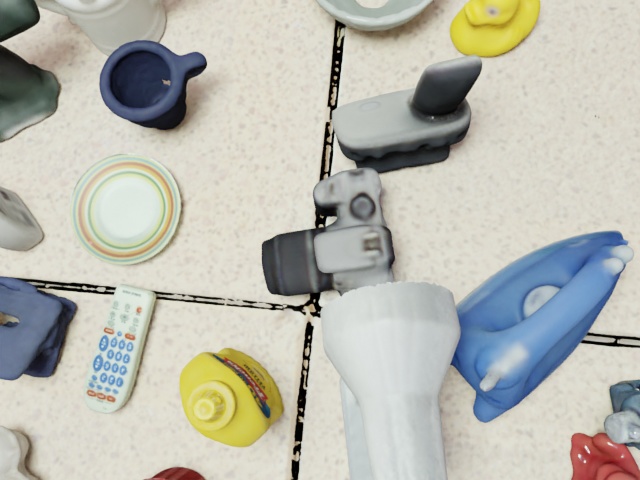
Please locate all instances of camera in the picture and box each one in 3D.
[{"bbox_3d":[0.006,0.002,0.609,0.136,0.101,0.143,-9,81,2],"label":"camera"}]

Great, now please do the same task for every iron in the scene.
[{"bbox_3d":[0.231,0.065,0.567,0.258,0.141,0.118,-42,81,-4],"label":"iron"}]

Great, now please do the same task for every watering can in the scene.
[{"bbox_3d":[-0.239,-0.291,0.621,0.173,0.194,0.101,-31,80,-2],"label":"watering can"}]

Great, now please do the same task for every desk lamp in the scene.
[{"bbox_3d":[0.070,0.147,0.526,0.118,0.213,0.203,-7,81,2],"label":"desk lamp"}]

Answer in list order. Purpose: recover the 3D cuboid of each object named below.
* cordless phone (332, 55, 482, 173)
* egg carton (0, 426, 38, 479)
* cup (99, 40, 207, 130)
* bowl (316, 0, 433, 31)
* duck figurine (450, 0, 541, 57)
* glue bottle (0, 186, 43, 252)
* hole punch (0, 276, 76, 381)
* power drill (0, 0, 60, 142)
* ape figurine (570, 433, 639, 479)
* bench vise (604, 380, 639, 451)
[{"bbox_3d":[0.085,-0.139,0.584,0.147,0.185,0.094,-15,80,1],"label":"cordless phone"},{"bbox_3d":[-0.376,0.268,0.604,0.150,0.069,0.107,-23,81,-1],"label":"egg carton"},{"bbox_3d":[-0.176,-0.170,0.649,0.118,0.095,0.091,-24,80,-1],"label":"cup"},{"bbox_3d":[0.064,-0.311,0.669,0.167,0.075,0.167,0,81,3],"label":"bowl"},{"bbox_3d":[0.203,-0.262,0.648,0.104,0.086,0.077,-20,80,0],"label":"duck figurine"},{"bbox_3d":[-0.362,-0.034,0.598,0.037,0.173,0.078,-36,81,-3],"label":"glue bottle"},{"bbox_3d":[-0.339,0.093,0.618,0.108,0.091,0.101,15,82,6],"label":"hole punch"},{"bbox_3d":[-0.385,-0.181,0.604,0.229,0.208,0.075,-31,80,-2],"label":"power drill"},{"bbox_3d":[0.285,0.236,0.562,0.076,0.092,0.078,44,86,9],"label":"ape figurine"},{"bbox_3d":[0.377,0.167,0.504,0.207,0.220,0.121,-27,80,-1],"label":"bench vise"}]
